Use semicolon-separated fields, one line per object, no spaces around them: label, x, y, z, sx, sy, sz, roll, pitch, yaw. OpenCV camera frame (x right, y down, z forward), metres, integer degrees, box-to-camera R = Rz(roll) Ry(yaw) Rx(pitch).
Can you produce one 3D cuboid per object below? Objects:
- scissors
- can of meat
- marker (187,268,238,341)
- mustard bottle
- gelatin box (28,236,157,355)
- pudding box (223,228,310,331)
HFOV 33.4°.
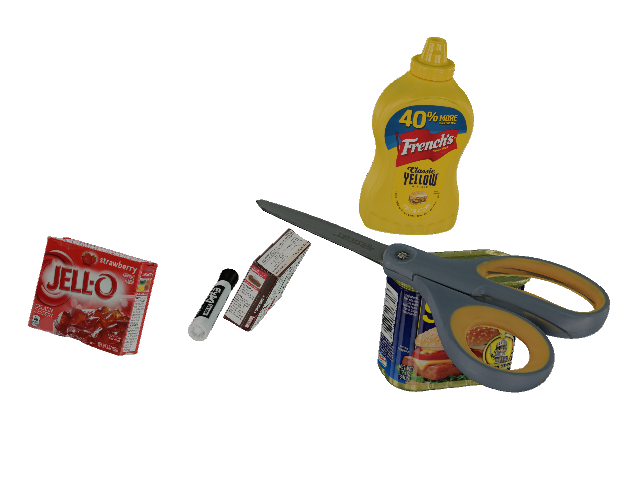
scissors;0.044;0.025;0.548;0.202;0.016;0.096;12;42;16
can of meat;0.093;0.057;0.765;0.102;0.084;0.057;-3;23;-19
marker;-0.100;0.059;1.020;0.020;0.020;0.121;0;24;11
mustard bottle;0.096;-0.100;1.021;0.096;0.192;0.058;2;28;-9
gelatin box;-0.176;0.042;0.823;0.089;0.073;0.030;15;3;21
pudding box;-0.062;0.046;1.262;0.039;0.090;0.113;32;28;5
